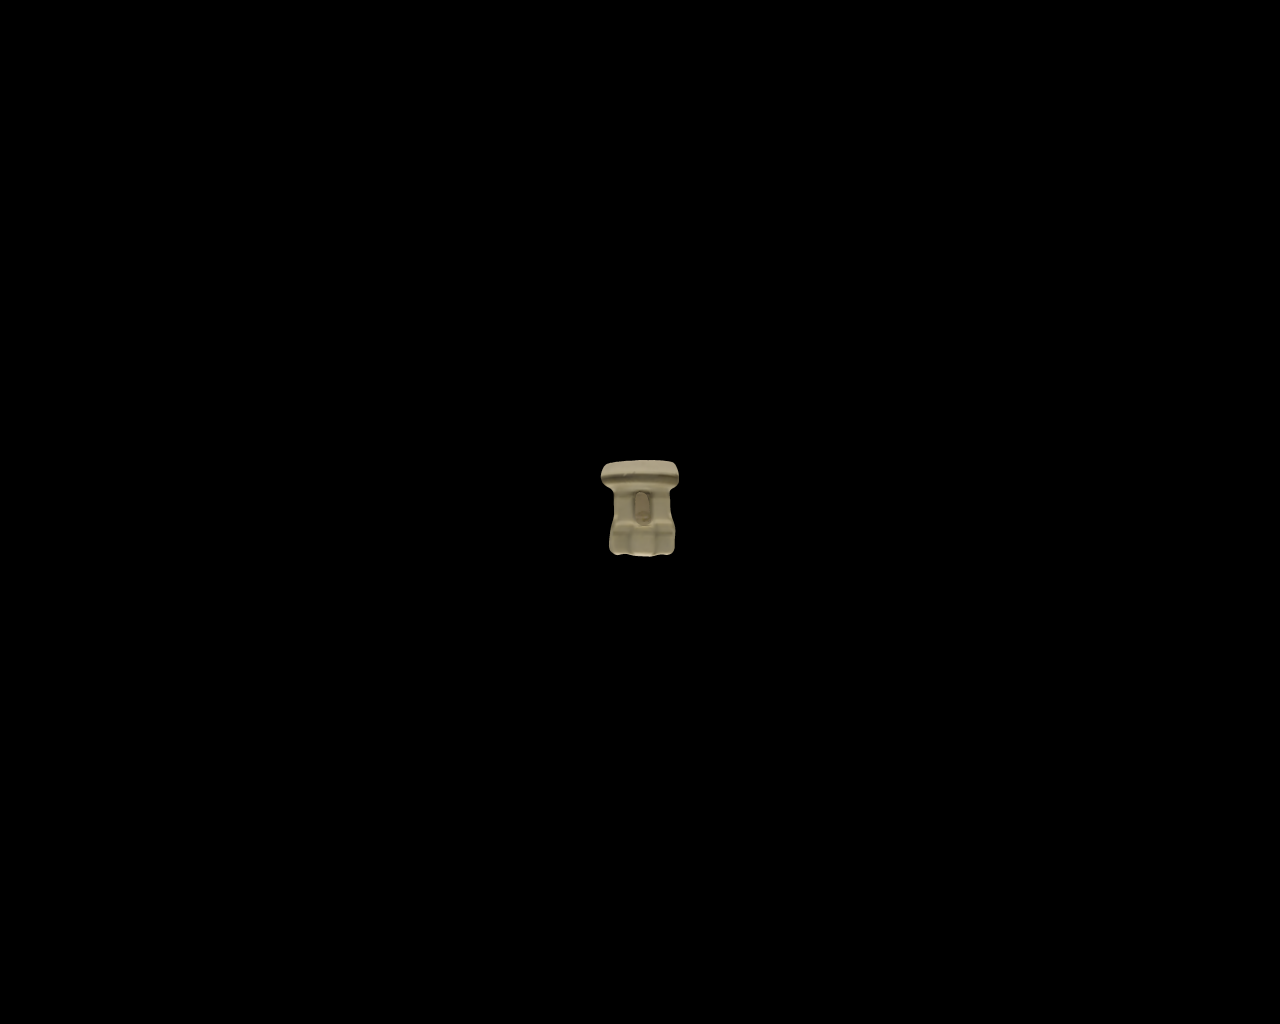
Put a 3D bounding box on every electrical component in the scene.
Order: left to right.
[{"bbox_3d":[0.001,-0.003,0.650,0.048,0.055,0.066,0,-2,-4],"label":"electrical component"}]
